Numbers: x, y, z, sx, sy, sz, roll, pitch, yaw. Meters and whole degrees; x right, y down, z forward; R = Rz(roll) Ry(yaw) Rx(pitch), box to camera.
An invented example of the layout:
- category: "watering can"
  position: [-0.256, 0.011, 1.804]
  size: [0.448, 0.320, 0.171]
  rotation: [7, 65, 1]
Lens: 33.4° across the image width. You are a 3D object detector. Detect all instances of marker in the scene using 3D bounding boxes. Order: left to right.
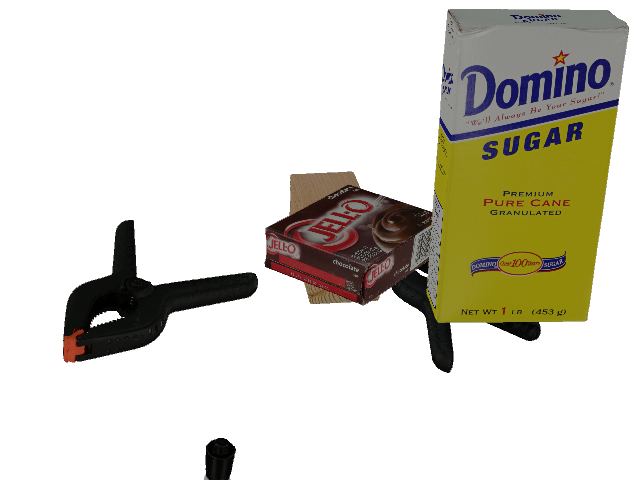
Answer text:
- category: "marker"
  position: [-0.070, 0.177, 0.696]
  size: [0.020, 0.121, 0.020]
  rotation: [7, 31, -4]

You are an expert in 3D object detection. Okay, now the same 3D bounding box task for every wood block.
- category: "wood block"
  position: [0.016, -0.008, 1.384]
  size: [0.090, 0.090, 0.206]
  rotation: [-3, 27, -8]

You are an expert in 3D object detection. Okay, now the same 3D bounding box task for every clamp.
- category: "clamp"
  position: [-0.182, 0.049, 1.023]
  size: [0.165, 0.036, 0.209]
  rotation: [26, 35, 24]
- category: "clamp"
  position: [0.130, 0.054, 1.034]
  size: [0.120, 0.039, 0.171]
  rotation: [-4, 44, -27]

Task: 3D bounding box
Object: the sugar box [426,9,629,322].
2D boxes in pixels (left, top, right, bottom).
- category: "sugar box"
  position: [0.113, -0.039, 0.603]
  size: [0.093, 0.176, 0.048]
  rotation: [-1, 27, -4]

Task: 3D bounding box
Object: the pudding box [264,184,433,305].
- category: "pudding box"
  position: [0.026, 0.000, 0.801]
  size: [0.090, 0.039, 0.113]
  rotation: [21, 29, 29]
